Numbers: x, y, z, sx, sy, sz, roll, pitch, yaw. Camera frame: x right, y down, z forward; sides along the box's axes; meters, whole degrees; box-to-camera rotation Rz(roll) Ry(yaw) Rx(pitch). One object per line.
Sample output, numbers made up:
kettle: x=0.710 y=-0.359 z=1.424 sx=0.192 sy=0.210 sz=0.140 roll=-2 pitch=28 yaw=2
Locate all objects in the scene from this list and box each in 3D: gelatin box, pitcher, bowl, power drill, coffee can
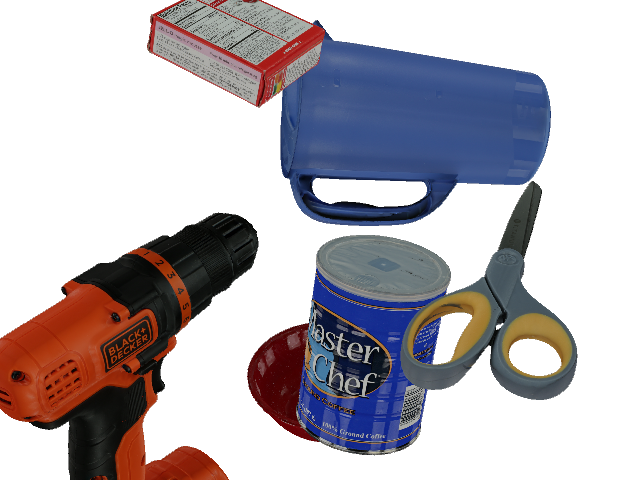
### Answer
gelatin box: x=-0.054 y=-0.127 z=0.681 sx=0.089 sy=0.030 sz=0.073 roll=28 pitch=41 yaw=17
pitcher: x=0.084 y=-0.104 z=0.999 sx=0.242 sy=0.149 sz=0.145 roll=5 pitch=35 yaw=-9
bowl: x=0.008 y=0.153 z=1.084 sx=0.162 sy=0.055 sz=0.162 roll=-1 pitch=35 yaw=1
power drill: x=-0.098 y=0.092 z=0.623 sx=0.057 sy=0.188 sz=0.184 roll=21 pitch=40 yaw=37
coffee can: x=0.039 y=0.080 z=0.832 sx=0.103 sy=0.140 sz=0.103 roll=6 pitch=24 yaw=-3

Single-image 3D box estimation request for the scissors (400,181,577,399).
scissors: x=0.117 y=0.025 z=0.585 sx=0.096 sy=0.016 sz=0.201 roll=21 pitch=40 yaw=28
